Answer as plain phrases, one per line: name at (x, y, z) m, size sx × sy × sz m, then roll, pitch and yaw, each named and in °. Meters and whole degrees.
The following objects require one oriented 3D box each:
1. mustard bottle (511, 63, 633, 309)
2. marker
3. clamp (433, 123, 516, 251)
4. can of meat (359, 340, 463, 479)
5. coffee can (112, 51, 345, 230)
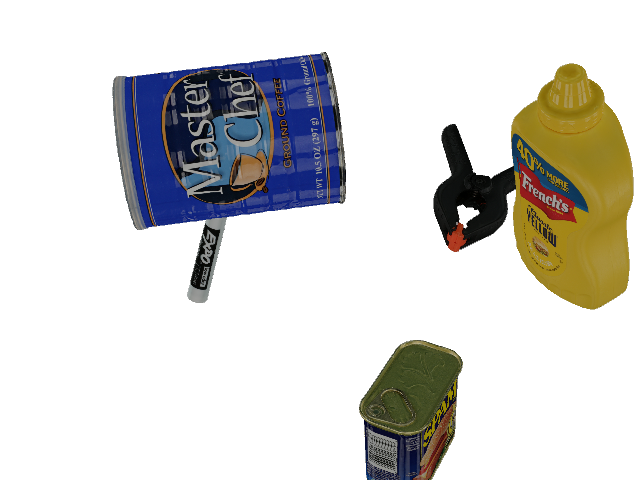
mustard bottle at (0.168, -0.042, 0.719) m, size 0.058 × 0.191 × 0.096 m, roll -28°, pitch 51°, yaw -12°
marker at (-0.096, 0.001, 0.938) m, size 0.020 × 0.121 × 0.020 m, roll 13°, pitch 29°, yaw -8°
clamp at (0.162, -0.061, 1.158) m, size 0.120 × 0.039 × 0.171 m, roll 23°, pitch 49°, yaw 20°
can of meat at (0.074, 0.146, 0.864) m, size 0.057 × 0.084 × 0.102 m, roll 16°, pitch 40°, yaw 23°
coffee can at (-0.060, -0.066, 0.712) m, size 0.140 × 0.103 × 0.103 m, roll -8°, pitch 0°, yaw -4°
